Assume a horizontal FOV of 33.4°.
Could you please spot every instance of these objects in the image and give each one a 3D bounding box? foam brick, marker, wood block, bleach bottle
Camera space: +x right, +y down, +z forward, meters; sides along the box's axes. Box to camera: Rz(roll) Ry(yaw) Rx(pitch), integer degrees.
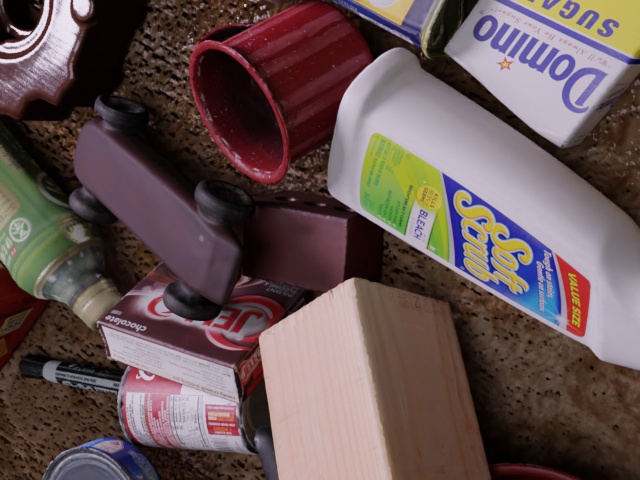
[{"bbox_3d":[-0.005,0.001,0.687,0.078,0.052,0.051,10,104,26],"label":"foam brick"},{"bbox_3d":[-0.185,0.105,0.824,0.121,0.020,0.020,6,102,28],"label":"marker"},{"bbox_3d":[0.037,0.138,0.613,0.091,0.090,0.206,-34,54,37],"label":"wood block"},{"bbox_3d":[0.123,-0.005,0.599,0.251,0.068,0.103,33,144,18],"label":"bleach bottle"}]

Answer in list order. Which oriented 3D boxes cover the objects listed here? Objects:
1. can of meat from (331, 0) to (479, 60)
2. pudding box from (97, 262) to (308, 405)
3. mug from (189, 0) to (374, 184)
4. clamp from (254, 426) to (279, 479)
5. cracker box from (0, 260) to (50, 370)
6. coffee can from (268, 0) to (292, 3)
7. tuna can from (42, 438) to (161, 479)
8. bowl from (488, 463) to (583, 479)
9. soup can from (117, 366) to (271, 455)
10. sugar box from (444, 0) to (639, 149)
[{"bbox_3d":[0.057,-0.169,0.621,0.084,0.057,0.102,33,113,22],"label":"can of meat"},{"bbox_3d":[-0.076,0.055,0.712,0.114,0.089,0.039,12,127,27],"label":"pudding box"},{"bbox_3d":[-0.027,-0.100,0.652,0.117,0.081,0.093,37,147,33],"label":"mug"},{"bbox_3d":[0.002,0.228,0.671,0.210,0.036,0.165,30,108,21],"label":"clamp"},{"bbox_3d":[-0.318,0.095,0.812,0.072,0.163,0.214,48,117,16],"label":"cracker box"},{"bbox_3d":[-0.075,-0.209,0.659,0.140,0.102,0.103,17,107,26],"label":"coffee can"},{"bbox_3d":[-0.149,0.181,0.735,0.086,0.033,0.086,3,96,26],"label":"tuna can"},{"bbox_3d":[0.136,0.204,0.643,0.162,0.055,0.162,5,101,29],"label":"bowl"},{"bbox_3d":[-0.079,0.113,0.739,0.102,0.068,0.068,-2,98,29],"label":"soup can"},{"bbox_3d":[0.155,-0.144,0.576,0.093,0.048,0.176,44,115,17],"label":"sugar box"}]
